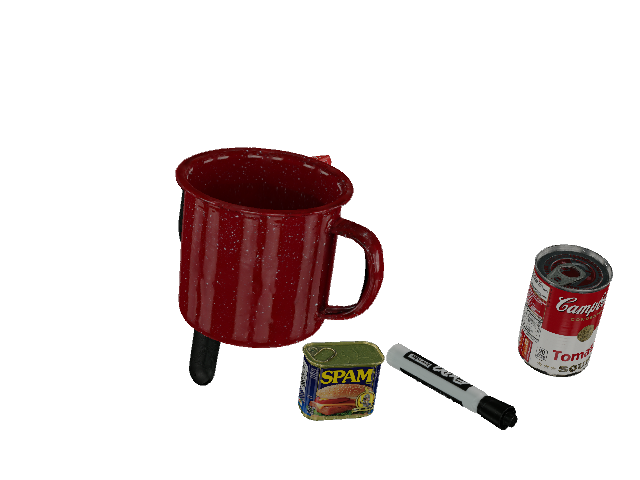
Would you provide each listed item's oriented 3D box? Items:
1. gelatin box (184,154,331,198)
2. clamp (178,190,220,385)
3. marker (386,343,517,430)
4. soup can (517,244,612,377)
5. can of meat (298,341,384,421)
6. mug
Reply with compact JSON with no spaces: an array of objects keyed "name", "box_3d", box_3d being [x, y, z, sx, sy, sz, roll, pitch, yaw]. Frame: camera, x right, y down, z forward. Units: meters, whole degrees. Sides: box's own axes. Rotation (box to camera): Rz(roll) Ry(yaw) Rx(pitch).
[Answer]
[{"name":"gelatin box","box_3d":[-0.045,-0.037,0.790,0.089,0.030,0.073,-1,21,43]},{"name":"clamp","box_3d":[-0.085,0.022,1.042,0.036,0.210,0.164,-11,0,35]},{"name":"marker","box_3d":[0.098,0.110,0.802,0.020,0.020,0.121,0,19,-44]},{"name":"soup can","box_3d":[0.219,0.064,0.964,0.068,0.102,0.068,3,35,-2]},{"name":"can of meat","box_3d":[0.024,0.179,1.357,0.102,0.084,0.057,0,24,-18]},{"name":"mug","box_3d":[-0.022,0.007,0.565,0.117,0.081,0.093,15,25,17]}]
